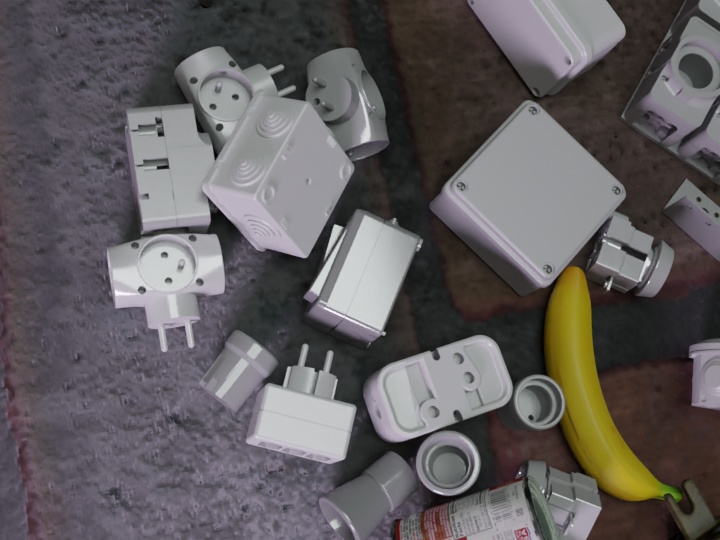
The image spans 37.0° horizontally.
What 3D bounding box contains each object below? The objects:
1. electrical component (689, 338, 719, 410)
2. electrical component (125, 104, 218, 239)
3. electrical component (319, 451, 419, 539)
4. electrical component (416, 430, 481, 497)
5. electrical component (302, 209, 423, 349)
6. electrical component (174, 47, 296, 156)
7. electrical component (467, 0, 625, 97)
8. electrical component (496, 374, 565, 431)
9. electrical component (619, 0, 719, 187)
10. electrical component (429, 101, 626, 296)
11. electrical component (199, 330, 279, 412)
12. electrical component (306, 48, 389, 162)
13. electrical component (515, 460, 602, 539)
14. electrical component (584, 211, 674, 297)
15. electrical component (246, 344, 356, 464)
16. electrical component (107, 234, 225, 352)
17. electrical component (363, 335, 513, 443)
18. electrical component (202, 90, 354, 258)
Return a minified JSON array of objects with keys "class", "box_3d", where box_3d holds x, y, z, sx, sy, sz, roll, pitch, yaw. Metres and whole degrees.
[{"class":"electrical component","box_3d":[0.295,0.082,0.829,0.080,0.080,0.051,8,80,-12]},{"class":"electrical component","box_3d":[-0.136,-0.070,0.778,0.056,0.050,0.089,-7,78,-15]},{"class":"electrical component","box_3d":[0.009,0.159,0.761,0.065,0.044,0.044,-35,86,-24]},{"class":"electrical component","box_3d":[0.064,0.141,0.765,0.044,0.065,0.044,-2,72,6]},{"class":"electrical component","box_3d":[0.000,0.000,0.787,0.061,0.061,0.096,25,72,-6]},{"class":"electrical component","box_3d":[-0.087,-0.130,0.809,0.079,0.044,0.077,-27,84,-18]},{"class":"electrical component","box_3d":[0.147,-0.206,0.866,0.057,0.078,0.113,-33,86,-21]},{"class":"electrical component","box_3d":[0.125,0.101,0.800,0.040,0.046,0.040,3,76,-13]},{"class":"electrical component","box_3d":[0.315,-0.180,0.909,0.105,0.060,0.186,33,71,-4]},{"class":"electrical component","box_3d":[0.130,-0.055,0.835,0.109,0.056,0.108,44,71,0]},{"class":"electrical component","box_3d":[-0.087,0.072,0.761,0.040,0.040,0.046,38,76,-2]},{"class":"electrical component","box_3d":[-0.016,-0.127,0.810,0.044,0.079,0.077,-21,80,19]},{"class":"electrical component","box_3d":[0.141,0.168,0.784,0.055,0.066,0.048,21,108,0]},{"class":"electrical component","box_3d":[0.213,-0.008,0.850,0.055,0.048,0.066,23,72,1]},{"class":"electrical component","box_3d":[-0.038,0.091,0.763,0.066,0.047,0.076,16,73,-9]},{"class":"electrical component","box_3d":[-0.134,0.018,0.760,0.077,0.044,0.079,-8,78,-15]},{"class":"electrical component","box_3d":[0.054,0.087,0.780,0.095,0.059,0.053,-17,81,-17]},{"class":"electrical component","box_3d":[-0.055,-0.067,0.773,0.048,0.099,0.099,15,68,33]}]
